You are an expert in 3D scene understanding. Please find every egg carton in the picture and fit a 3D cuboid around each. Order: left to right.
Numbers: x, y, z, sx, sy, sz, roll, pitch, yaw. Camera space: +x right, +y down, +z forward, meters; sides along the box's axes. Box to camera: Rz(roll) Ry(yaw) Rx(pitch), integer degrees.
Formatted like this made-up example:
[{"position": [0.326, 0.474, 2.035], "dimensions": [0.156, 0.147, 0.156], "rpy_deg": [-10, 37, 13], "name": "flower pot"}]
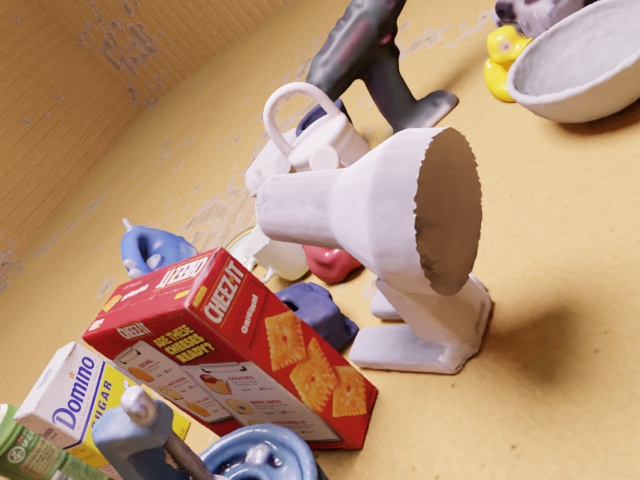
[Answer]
[{"position": [-0.067, -0.135, 1.026], "dimensions": [0.107, 0.069, 0.150], "rpy_deg": [-12, 40, 46], "name": "egg carton"}]

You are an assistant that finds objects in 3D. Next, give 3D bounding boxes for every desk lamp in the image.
[{"position": [0.057, 0.016, 0.474], "dimensions": [0.202, 0.214, 0.118], "rpy_deg": [-12, 41, 46], "name": "desk lamp"}]

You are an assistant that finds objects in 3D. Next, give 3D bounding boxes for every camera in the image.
[{"position": [0.310, -0.319, 0.745], "dimensions": [0.137, 0.101, 0.143], "rpy_deg": [-43, 27, 0], "name": "camera"}]

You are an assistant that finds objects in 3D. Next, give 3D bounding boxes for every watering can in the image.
[{"position": [0.007, -0.126, 0.772], "dimensions": [0.101, 0.194, 0.172], "rpy_deg": [-47, 27, -7], "name": "watering can"}]

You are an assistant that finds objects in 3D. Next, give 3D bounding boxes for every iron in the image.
[{"position": [-0.286, 0.049, 0.977], "dimensions": [0.118, 0.142, 0.257], "rpy_deg": [-42, 27, 3], "name": "iron"}]

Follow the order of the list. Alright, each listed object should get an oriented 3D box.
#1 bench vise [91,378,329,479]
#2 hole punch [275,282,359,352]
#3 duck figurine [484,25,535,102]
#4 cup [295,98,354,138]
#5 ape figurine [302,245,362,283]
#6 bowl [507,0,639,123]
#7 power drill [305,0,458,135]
[{"position": [-0.096, 0.199, 0.410], "dimensions": [0.207, 0.220, 0.121], "rpy_deg": [-39, 27, 8], "name": "bench vise"}, {"position": [-0.029, 0.088, 0.625], "dimensions": [0.101, 0.091, 0.108], "rpy_deg": [-47, 27, -9], "name": "hole punch"}, {"position": [0.241, -0.230, 0.726], "dimensions": [0.077, 0.086, 0.104], "rpy_deg": [-47, 27, -7], "name": "duck figurine"}, {"position": [0.020, -0.159, 0.913], "dimensions": [0.091, 0.095, 0.118], "rpy_deg": [-26, 31, 30], "name": "cup"}, {"position": [0.006, 0.003, 0.700], "dimensions": [0.076, 0.092, 0.077], "rpy_deg": [-33, 29, 20], "name": "ape figurine"}, {"position": [0.287, -0.176, 0.596], "dimensions": [0.167, 0.075, 0.167], "rpy_deg": [-32, 29, 21], "name": "bowl"}, {"position": [0.101, -0.253, 0.813], "dimensions": [0.229, 0.209, 0.075], "rpy_deg": [-43, 27, 1], "name": "power drill"}]
